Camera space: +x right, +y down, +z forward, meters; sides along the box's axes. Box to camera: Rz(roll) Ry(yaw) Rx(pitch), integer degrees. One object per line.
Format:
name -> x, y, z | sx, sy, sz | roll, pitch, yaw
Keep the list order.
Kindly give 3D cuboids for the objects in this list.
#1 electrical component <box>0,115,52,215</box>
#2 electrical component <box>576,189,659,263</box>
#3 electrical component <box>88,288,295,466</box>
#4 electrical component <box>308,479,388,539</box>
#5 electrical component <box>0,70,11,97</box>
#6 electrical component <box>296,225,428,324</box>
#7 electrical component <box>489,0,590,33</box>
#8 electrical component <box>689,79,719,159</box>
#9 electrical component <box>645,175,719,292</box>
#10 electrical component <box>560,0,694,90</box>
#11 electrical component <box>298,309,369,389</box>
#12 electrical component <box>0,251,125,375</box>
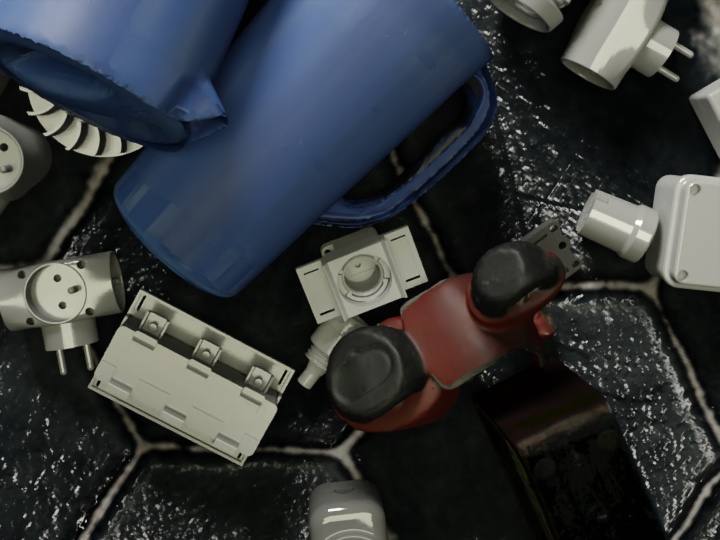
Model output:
electrical component -> -0.244, -0.059, 0.710 | 0.043, 0.077, 0.079 | 36, 95, -7
electrical component -> 0.181, -0.032, 0.758 | 0.046, 0.040, 0.040 | 23, 95, -1
electrical component -> -0.117, 0.078, 0.742 | 0.121, 0.063, 0.078 | 28, 95, -6
electrical component -> -0.006, 0.205, 0.766 | 0.054, 0.059, 0.095 | -6, 98, -3
electrical component -> -0.278, -0.162, 0.705 | 0.109, 0.056, 0.108 | 31, 95, -7
electrical component -> 0.000, 0.000, 0.738 | 0.081, 0.064, 0.042 | -21, 105, -1
electrical component -> 0.121, -0.198, 0.724 | 0.078, 0.058, 0.057 | 31, 92, -7
electrical component -> 0.272, -0.102, 0.735 | 0.047, 0.076, 0.065 | -30, 98, 1
electrical component -> 0.266, -0.024, 0.754 | 0.113, 0.057, 0.078 | 6, 97, -4
electrical component -> 0.191, -0.159, 0.739 | 0.079, 0.043, 0.077 | 29, 95, -6
electrical component -> -0.021, 0.057, 0.759 | 0.035, 0.035, 0.061 | 37, 96, -7
electrical component -> -0.201, 0.032, 0.739 | 0.077, 0.044, 0.079 | -10, 94, -2
